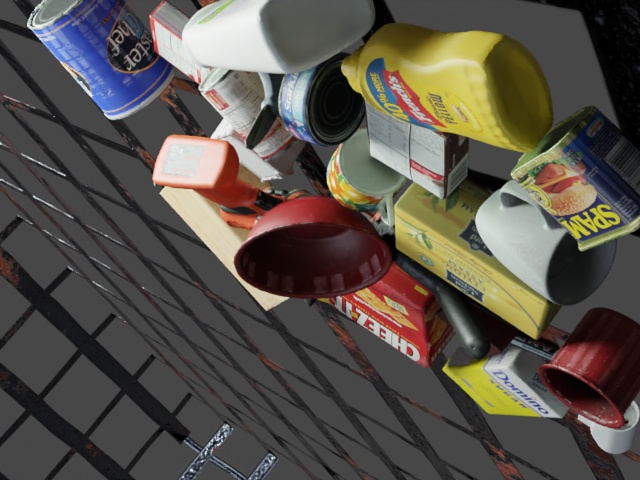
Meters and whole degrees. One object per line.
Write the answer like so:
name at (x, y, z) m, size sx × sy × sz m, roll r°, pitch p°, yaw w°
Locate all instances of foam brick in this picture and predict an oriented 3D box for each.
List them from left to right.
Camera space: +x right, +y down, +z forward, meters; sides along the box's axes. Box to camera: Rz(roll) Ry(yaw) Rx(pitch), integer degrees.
foam brick at (0.177, 0.084, 1.175) m, size 0.078 × 0.051 × 0.053 m, roll 40°, pitch 164°, yaw -1°

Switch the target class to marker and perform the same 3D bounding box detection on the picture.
marker at (0.247, 0.122, 1.179) m, size 0.121 × 0.020 × 0.020 m, roll 22°, pitch 156°, yaw 44°

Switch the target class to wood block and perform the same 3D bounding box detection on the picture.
wood block at (-0.094, -0.021, 1.361) m, size 0.206 × 0.090 × 0.090 m, roll 48°, pitch 153°, yaw -4°

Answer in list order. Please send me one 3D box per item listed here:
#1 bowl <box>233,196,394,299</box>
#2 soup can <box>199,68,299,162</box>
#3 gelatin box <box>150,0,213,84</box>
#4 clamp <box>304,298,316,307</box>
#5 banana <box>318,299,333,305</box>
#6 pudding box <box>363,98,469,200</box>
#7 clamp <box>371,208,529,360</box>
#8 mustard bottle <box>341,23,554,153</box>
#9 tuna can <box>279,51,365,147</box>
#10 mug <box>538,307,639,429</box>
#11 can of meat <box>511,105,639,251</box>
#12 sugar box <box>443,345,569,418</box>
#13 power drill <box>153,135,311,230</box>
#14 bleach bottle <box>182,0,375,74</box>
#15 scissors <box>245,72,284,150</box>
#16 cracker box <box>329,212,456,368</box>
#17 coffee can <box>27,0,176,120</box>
bowl at (-0.007, 0.001, 1.089) m, size 0.162 × 0.055 × 0.162 m, roll -1°, pitch 151°, yaw -1°
soup can at (-0.067, -0.139, 1.097) m, size 0.102 × 0.068 × 0.069 m, roll 47°, pitch 162°, yaw -20°
gelatin box at (-0.139, -0.207, 1.146) m, size 0.089 × 0.030 × 0.073 m, roll 37°, pitch 162°, yaw 10°
clamp at (-0.003, 0.049, 1.482) m, size 0.120 × 0.039 × 0.171 m, roll 1°, pitch 135°, yaw 41°
banana at (0.067, 0.096, 1.419) m, size 0.198 × 0.037 × 0.070 m, roll 29°, pitch 141°, yaw 1°
pudding box at (0.085, -0.094, 0.943) m, size 0.090 × 0.039 × 0.113 m, roll 34°, pitch 160°, yaw 21°
clamp at (0.137, 0.039, 1.108) m, size 0.210 × 0.036 × 0.164 m, roll 48°, pitch -155°, yaw 27°
mustard bottle at (0.085, -0.125, 0.830) m, size 0.192 × 0.058 × 0.096 m, roll 21°, pitch 158°, yaw 48°
tuna can at (0.005, -0.127, 0.946) m, size 0.034 × 0.086 × 0.086 m, roll 23°, pitch 156°, yaw 39°
mug at (0.270, 0.124, 1.025) m, size 0.093 × 0.081 × 0.117 m, roll 34°, pitch 162°, yaw 19°
can of meat at (0.199, -0.046, 0.792) m, size 0.084 × 0.057 × 0.102 m, roll 44°, pitch 162°, yaw -3°
sugar box at (0.228, 0.172, 1.301) m, size 0.093 × 0.048 × 0.176 m, roll 43°, pitch 164°, yaw -9°
power drill at (-0.072, -0.048, 1.145) m, size 0.185 × 0.057 × 0.187 m, roll 6°, pitch 164°, yaw 37°
bleach bottle at (-0.054, -0.188, 0.928) m, size 0.068 × 0.102 × 0.251 m, roll 62°, pitch 163°, yaw -20°
scissors at (-0.050, -0.137, 0.963) m, size 0.096 × 0.016 × 0.201 m, roll 59°, pitch -157°, yaw -2°
cracker box at (0.079, 0.056, 1.278) m, size 0.164 × 0.072 × 0.213 m, roll 34°, pitch 163°, yaw 20°
coffee can at (-0.245, -0.221, 1.209) m, size 0.103 × 0.102 × 0.140 m, roll 17°, pitch 152°, yaw 52°
